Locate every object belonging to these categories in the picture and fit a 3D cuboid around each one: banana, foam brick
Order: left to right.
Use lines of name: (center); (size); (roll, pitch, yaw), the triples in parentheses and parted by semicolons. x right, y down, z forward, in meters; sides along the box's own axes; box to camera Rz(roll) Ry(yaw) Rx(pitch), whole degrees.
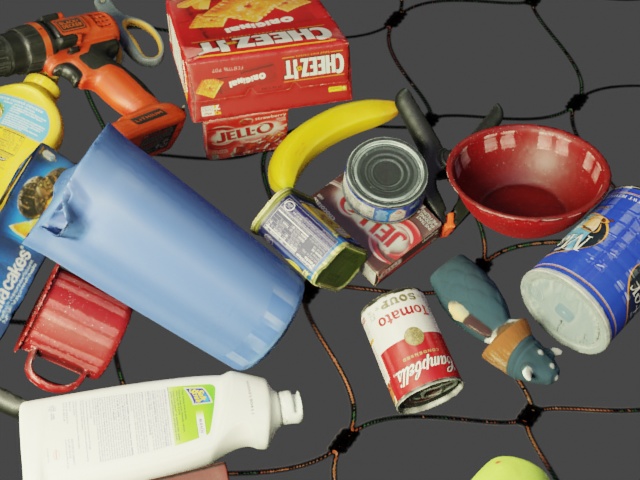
foam brick: (-0.115, 0.236, 0.941); (0.078, 0.053, 0.051); (-12, 62, -8)
banana: (0.004, -0.102, 1.135); (0.070, 0.037, 0.197); (36, 57, 15)

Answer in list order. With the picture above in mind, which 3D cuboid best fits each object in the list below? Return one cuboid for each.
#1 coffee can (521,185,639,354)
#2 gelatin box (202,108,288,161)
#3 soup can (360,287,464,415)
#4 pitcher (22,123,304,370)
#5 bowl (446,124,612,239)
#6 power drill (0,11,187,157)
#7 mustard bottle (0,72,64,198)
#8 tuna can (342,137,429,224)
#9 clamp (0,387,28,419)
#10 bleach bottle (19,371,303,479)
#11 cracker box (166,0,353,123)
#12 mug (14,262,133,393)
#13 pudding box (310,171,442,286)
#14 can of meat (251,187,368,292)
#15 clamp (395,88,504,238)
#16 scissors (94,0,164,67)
coffee can: (0.280, 0.028, 1.043); (0.103, 0.103, 0.140); (41, 67, 18)
gelatin box: (-0.079, -0.120, 1.126); (0.089, 0.073, 0.030); (-10, 63, -8)
soup can: (0.086, 0.105, 1.013); (0.068, 0.068, 0.102); (-16, 62, -11)
pitcher: (-0.137, 0.009, 0.990); (0.242, 0.145, 0.149); (36, 63, -13)
bowl: (0.207, -0.051, 1.072); (0.162, 0.055, 0.162); (-1, 40, 1)
power drill: (-0.244, -0.158, 1.103); (0.188, 0.057, 0.184); (47, 44, 14)
mustard bottle: (-0.324, -0.106, 1.116); (0.096, 0.058, 0.191); (20, 62, 6)
tuna can: (0.066, -0.061, 1.077); (0.086, 0.034, 0.086); (1, 62, -3)
clamp: (-0.370, 0.112, 1.007); (0.209, 0.036, 0.164); (-14, 62, -14)
bleach bottle: (-0.139, 0.177, 0.968); (0.250, 0.068, 0.102); (-7, 62, -9)
cracker box: (-0.070, -0.205, 1.123); (0.164, 0.072, 0.214); (-10, 31, -9)
mug: (-0.230, 0.088, 0.987); (0.081, 0.093, 0.117); (27, 52, -14)
pudding box: (0.054, -0.021, 1.097); (0.090, 0.039, 0.113); (-37, 68, -19)
can of meat: (-0.007, 0.001, 1.027); (0.084, 0.102, 0.057); (42, 97, 18)
clamp: (0.146, -0.085, 1.137); (0.120, 0.039, 0.171); (-2, 69, -5)
scissors: (-0.260, -0.257, 1.227); (0.096, 0.016, 0.202); (-39, 69, -21)
